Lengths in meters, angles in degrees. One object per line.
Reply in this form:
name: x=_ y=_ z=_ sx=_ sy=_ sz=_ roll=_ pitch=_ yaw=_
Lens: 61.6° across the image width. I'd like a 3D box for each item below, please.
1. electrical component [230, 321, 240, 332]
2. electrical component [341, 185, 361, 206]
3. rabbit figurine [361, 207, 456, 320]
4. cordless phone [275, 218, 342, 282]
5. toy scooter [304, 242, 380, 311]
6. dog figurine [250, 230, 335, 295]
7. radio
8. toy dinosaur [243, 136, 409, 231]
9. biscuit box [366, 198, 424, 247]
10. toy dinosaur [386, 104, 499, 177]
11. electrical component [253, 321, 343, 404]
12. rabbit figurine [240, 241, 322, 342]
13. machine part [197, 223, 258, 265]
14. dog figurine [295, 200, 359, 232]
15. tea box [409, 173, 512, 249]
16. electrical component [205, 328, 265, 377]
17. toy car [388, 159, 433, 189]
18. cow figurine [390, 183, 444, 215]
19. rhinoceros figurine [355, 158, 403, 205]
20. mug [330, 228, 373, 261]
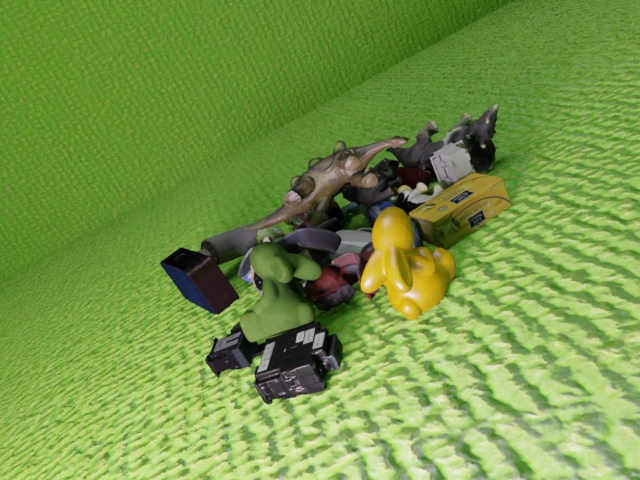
electrical component: x=-0.151 y=0.180 z=1.083 sx=0.063 sy=0.021 sz=0.094 roll=-2 pitch=34 yaw=49
electrical component: x=0.092 y=-0.126 z=1.386 sx=0.102 sy=0.078 sz=0.045 roll=26 pitch=35 yaw=9
rabbit figurine: x=0.128 y=0.034 z=0.881 sx=0.122 sy=0.173 sz=0.162 roll=-3 pitch=27 yaw=39
cordless phone: x=-0.002 y=-0.004 z=1.054 sx=0.184 sy=0.088 sz=0.146 roll=-39 pitch=6 yaw=-42
toy scooter: x=0.053 y=0.079 z=0.990 sx=0.184 sy=0.075 sz=0.135 roll=-31 pitch=26 yaw=10
dog figurine: x=-0.044 y=0.052 z=1.188 sx=0.190 sy=0.121 sz=0.172 roll=-9 pitch=-14 yaw=-34
radio: x=-0.297 y=0.094 z=1.301 sx=0.073 sy=0.131 sz=0.230 roll=-40 pitch=24 yaw=-25
toy dinosaur: x=-0.009 y=-0.115 z=1.221 sx=0.471 sy=0.105 sz=0.199 roll=-29 pitch=21 yaw=19
biscuit box: x=0.154 y=-0.028 z=1.138 sx=0.059 sy=0.062 sz=0.203 roll=-26 pitch=21 yaw=-1
toy dinosaur: x=0.291 y=-0.216 z=1.345 sx=0.405 sy=0.131 sz=0.192 roll=-13 pitch=25 yaw=47
electrical component: x=-0.031 y=0.194 z=0.863 sx=0.134 sy=0.058 sz=0.115 roll=-20 pitch=25 yaw=19
rabbit figurine: x=-0.078 y=0.078 z=0.949 sx=0.121 sy=0.170 sz=0.159 roll=-8 pitch=-15 yaw=-39
machine part: x=-0.226 y=0.011 z=1.423 sx=0.079 sy=0.079 sz=0.243 roll=-4 pitch=12 yaw=46
dog figurine: x=-0.010 y=-0.047 z=1.323 sx=0.192 sy=0.108 sz=0.219 roll=-8 pitch=31 yaw=39
tea box: x=0.276 y=-0.061 z=1.060 sx=0.170 sy=0.068 sz=0.098 roll=-32 pitch=21 yaw=-13
electrical component: x=-0.146 y=0.201 z=0.997 sx=0.119 sy=0.047 sz=0.075 roll=-22 pitch=22 yaw=19
toy car: x=0.213 y=-0.151 z=1.320 sx=0.053 sy=0.089 sz=0.202 roll=11 pitch=3 yaw=-30
cow figurine: x=0.207 y=-0.073 z=1.179 sx=0.098 sy=0.068 sz=0.167 roll=-40 pitch=23 yaw=-13
rhinoceros figurine: x=0.132 y=-0.132 z=1.269 sx=0.112 sy=0.073 sz=0.190 roll=-38 pitch=7 yaw=25
mug: x=0.091 y=0.015 z=1.104 sx=0.107 sy=0.080 sz=0.109 roll=4 pitch=35 yaw=37
